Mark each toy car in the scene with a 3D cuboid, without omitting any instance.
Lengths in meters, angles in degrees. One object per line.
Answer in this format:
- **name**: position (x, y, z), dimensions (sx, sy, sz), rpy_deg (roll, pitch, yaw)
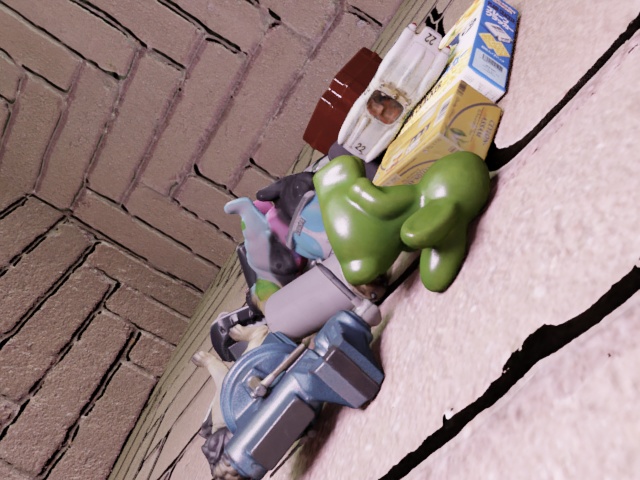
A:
- **toy car**: position (0.041, -0.010, 0.735), dimensions (0.103, 0.161, 0.109), rpy_deg (46, 124, 34)
- **toy car**: position (0.098, -0.199, 0.743), dimensions (0.201, 0.073, 0.056), rpy_deg (-54, 8, 32)

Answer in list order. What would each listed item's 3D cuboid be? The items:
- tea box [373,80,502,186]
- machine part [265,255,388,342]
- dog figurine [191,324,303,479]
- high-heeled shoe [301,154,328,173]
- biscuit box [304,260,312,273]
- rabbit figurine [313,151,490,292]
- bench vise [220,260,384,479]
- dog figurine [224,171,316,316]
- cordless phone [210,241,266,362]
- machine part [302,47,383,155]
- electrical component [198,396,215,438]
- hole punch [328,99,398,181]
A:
- **tea box**: position (0.139, -0.108, 0.677), dimensions (0.098, 0.068, 0.169), rpy_deg (-63, 11, -26)
- **machine part**: position (0.004, 0.072, 0.694), dimensions (0.243, 0.079, 0.079), rpy_deg (-35, 24, 43)
- **dog figurine**: position (-0.083, 0.225, 0.745), dimensions (0.172, 0.121, 0.191), rpy_deg (-37, 42, 7)
- **high-heeled shoe**: position (0.047, -0.151, 1.031), dimensions (0.249, 0.086, 0.145), rpy_deg (-38, 23, -2)
- **biscuit box**: position (-0.059, 0.088, 1.029), dimensions (0.202, 0.059, 0.063), rpy_deg (-63, 13, -25)
- **rabbit figurine**: position (0.091, -0.033, 0.544), dimensions (0.170, 0.121, 0.159), rpy_deg (-25, 37, 16)
- **bench vise**: position (-0.033, 0.144, 0.614), dimensions (0.223, 0.129, 0.241), rpy_deg (-60, 18, -8)
- **dog figurine**: position (-0.042, 0.024, 0.823), dimensions (0.192, 0.219, 0.108), rpy_deg (-22, -2, 15)
- **cordless phone**: position (-0.125, 0.099, 0.897), dimensions (0.146, 0.184, 0.089), rpy_deg (-20, 6, -22)
- **machine part**: position (0.061, -0.283, 1.132), dimensions (0.201, 0.087, 0.201), rpy_deg (-53, -3, -34)
- **electrical component**: position (-0.139, 0.268, 0.895), dimensions (0.134, 0.058, 0.115), rpy_deg (-46, 18, 45)
- **hole punch**: position (0.089, -0.136, 0.847), dimensions (0.116, 0.142, 0.092), rpy_deg (-49, -12, 5)
